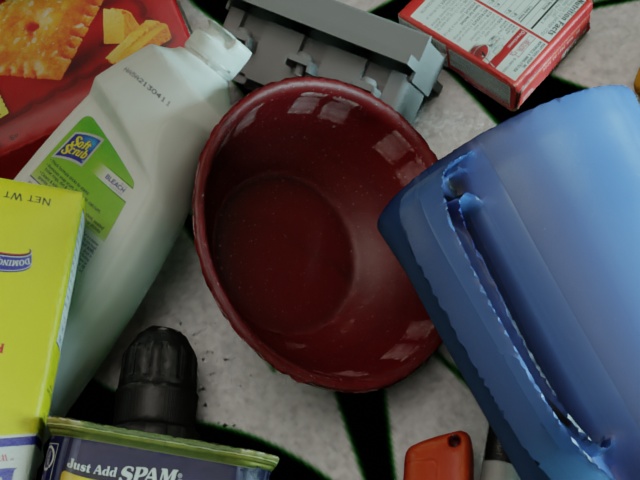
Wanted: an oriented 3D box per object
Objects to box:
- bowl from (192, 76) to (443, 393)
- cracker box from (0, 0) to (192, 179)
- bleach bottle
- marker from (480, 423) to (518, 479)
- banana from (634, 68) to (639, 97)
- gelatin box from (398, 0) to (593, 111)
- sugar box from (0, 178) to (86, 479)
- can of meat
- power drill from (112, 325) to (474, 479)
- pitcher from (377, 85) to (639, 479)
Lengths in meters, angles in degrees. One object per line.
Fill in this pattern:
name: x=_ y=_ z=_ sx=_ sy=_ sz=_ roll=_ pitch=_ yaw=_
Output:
bowl: x=-0.004 y=0.001 z=0.548 sx=0.161 sy=0.055 sz=0.162 roll=10 pitch=72 yaw=-31
cracker box: x=-0.169 y=-0.135 z=0.654 sx=0.164 sy=0.072 sz=0.214 roll=-23 pitch=64 yaw=-1
bleach bottle: x=-0.117 y=-0.002 z=0.552 sx=0.103 sy=0.068 sz=0.251 roll=39 pitch=92 yaw=17
marker: x=0.098 y=0.071 z=0.544 sx=0.020 sy=0.020 sz=0.121 roll=7 pitch=67 yaw=12
banana: x=0.229 y=-0.165 z=0.623 sx=0.070 sy=0.037 sz=0.197 roll=-7 pitch=57 yaw=39
gelatin box: x=0.103 y=-0.128 z=0.628 sx=0.089 sy=0.030 sz=0.073 roll=37 pitch=75 yaw=22
sugar box: x=-0.164 y=0.059 z=0.470 sx=0.093 sy=0.048 sz=0.176 roll=9 pitch=70 yaw=-8
can of meat: x=-0.074 y=0.127 z=0.459 sx=0.102 sy=0.057 sz=0.084 roll=10 pitch=73 yaw=-3
power drill: x=-0.020 y=0.130 z=0.518 sx=0.188 sy=0.057 sz=0.184 roll=-2 pitch=69 yaw=12
pitcher: x=0.127 y=0.064 z=0.463 sx=0.149 sy=0.145 sz=0.243 roll=-21 pitch=73 yaw=-14
